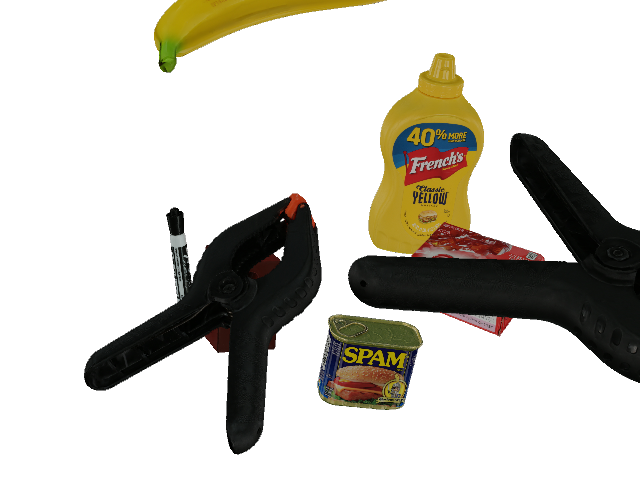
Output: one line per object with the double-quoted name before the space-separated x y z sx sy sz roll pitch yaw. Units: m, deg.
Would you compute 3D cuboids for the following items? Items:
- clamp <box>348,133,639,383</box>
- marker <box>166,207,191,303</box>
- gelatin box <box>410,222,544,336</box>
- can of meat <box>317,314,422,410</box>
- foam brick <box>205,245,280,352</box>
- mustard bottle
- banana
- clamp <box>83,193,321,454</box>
"clamp" 0.129 0.023 0.510 0.164 0.036 0.210 -31 48 -33
"marker" -0.155 0.021 1.180 0.020 0.121 0.020 -4 23 1
"gelatin box" 0.114 0.027 0.809 0.089 0.030 0.073 20 43 28
"can of meat" 0.051 0.134 1.160 0.102 0.084 0.057 7 23 -10
"foam brick" -0.066 0.047 0.885 0.053 0.078 0.051 -1 14 -21
"mustard bottle" 0.103 -0.081 0.999 0.096 0.192 0.058 2 28 -8
"banana" -0.036 -0.158 0.722 0.197 0.070 0.037 -26 -33 -25
"clamp" -0.045 0.046 0.629 0.120 0.171 0.039 29 -24 28
